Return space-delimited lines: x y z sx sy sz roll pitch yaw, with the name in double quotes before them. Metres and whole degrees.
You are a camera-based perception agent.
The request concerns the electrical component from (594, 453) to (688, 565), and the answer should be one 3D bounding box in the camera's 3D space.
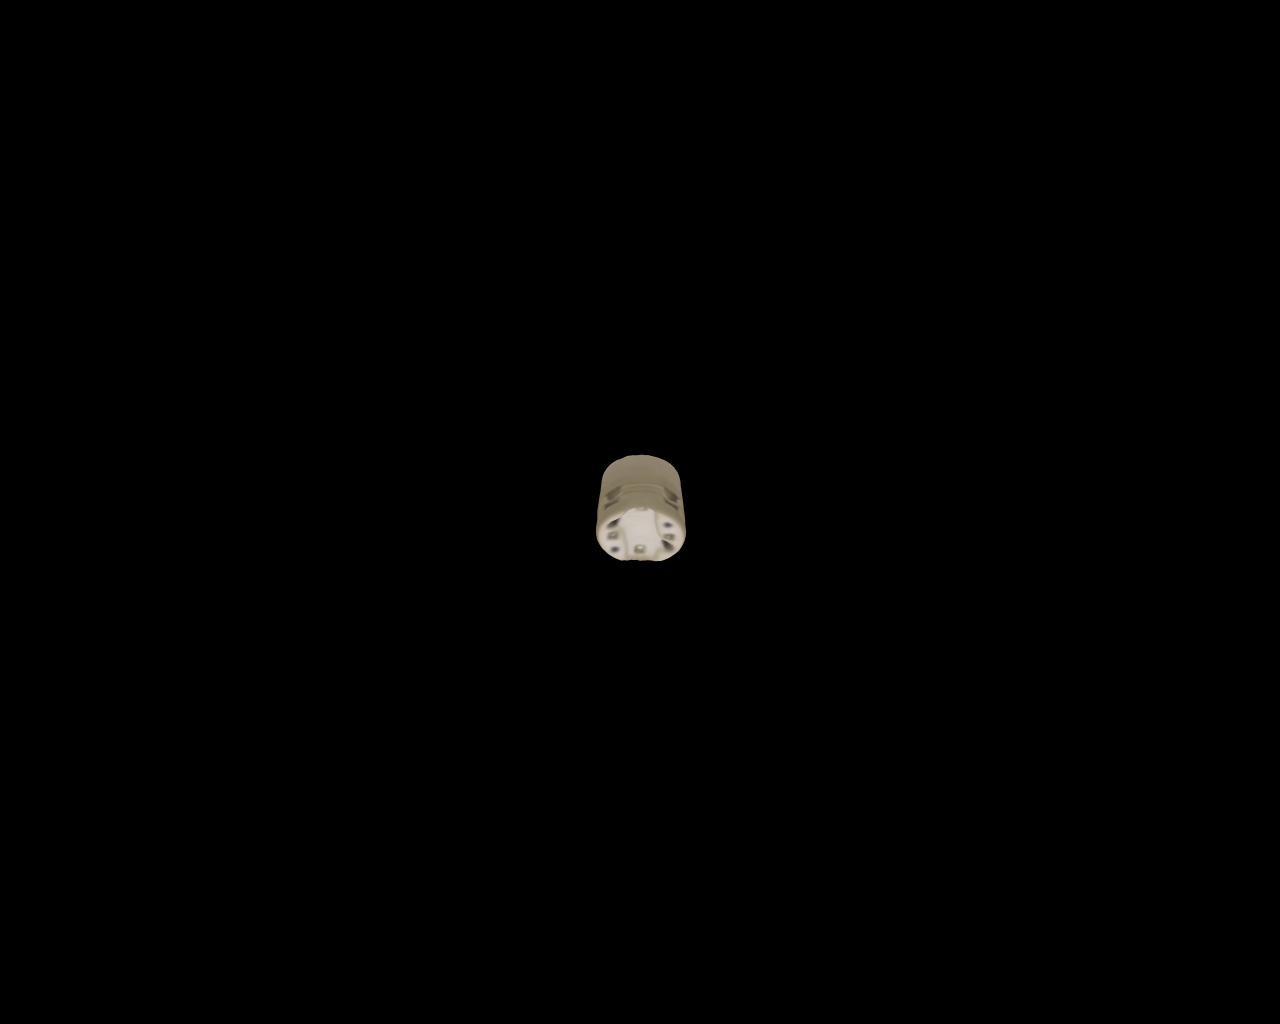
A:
"electrical component" 0.001 -0.003 0.650 0.055 0.047 0.055 0 -39 0
